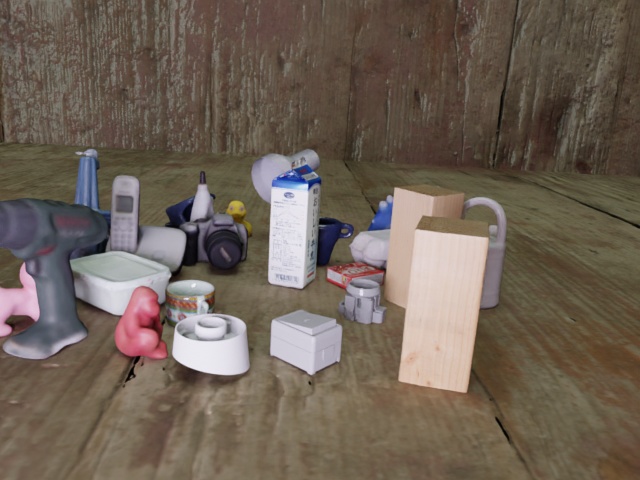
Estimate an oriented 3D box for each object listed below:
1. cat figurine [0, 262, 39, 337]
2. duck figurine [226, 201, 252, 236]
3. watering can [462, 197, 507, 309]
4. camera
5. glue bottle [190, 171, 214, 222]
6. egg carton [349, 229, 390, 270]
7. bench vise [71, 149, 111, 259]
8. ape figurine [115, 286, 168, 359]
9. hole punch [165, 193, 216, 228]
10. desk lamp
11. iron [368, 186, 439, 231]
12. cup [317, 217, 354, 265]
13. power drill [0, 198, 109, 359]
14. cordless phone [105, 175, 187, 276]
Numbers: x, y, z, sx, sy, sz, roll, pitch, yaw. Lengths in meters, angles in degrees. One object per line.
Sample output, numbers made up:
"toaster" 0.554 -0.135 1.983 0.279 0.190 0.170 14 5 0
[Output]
"cat figurine" -0.426 0.066 0.837 0.067 0.118 0.128 17 20 42
"duck figurine" -0.205 -0.055 1.409 0.077 0.086 0.104 2 15 -7
"watering can" 0.287 0.016 1.047 0.100 0.194 0.173 7 15 14
"camera" -0.213 0.003 1.159 0.143 0.101 0.136 0 15 -14
"glue bottle" -0.259 -0.067 1.270 0.037 0.173 0.078 7 15 13
"egg carton" 0.146 0.021 1.238 0.151 0.069 0.107 -6 17 -31
"bench vise" -0.435 -0.059 1.105 0.122 0.220 0.206 -4 17 -27
"ape figurine" -0.237 0.108 0.774 0.076 0.092 0.078 6 15 8
"hole punch" -0.330 -0.077 1.454 0.100 0.091 0.109 11 17 27
"desk lamp" -0.069 -0.116 1.422 0.117 0.213 0.204 14 18 35
"iron" 0.207 -0.058 1.410 0.259 0.141 0.118 -8 19 -36
"cup" 0.011 0.004 1.218 0.118 0.095 0.091 3 15 -2
"power drill" -0.371 0.043 0.759 0.075 0.208 0.230 8 15 16
"cordless phone" -0.325 -0.025 1.073 0.147 0.185 0.094 3 15 -3
